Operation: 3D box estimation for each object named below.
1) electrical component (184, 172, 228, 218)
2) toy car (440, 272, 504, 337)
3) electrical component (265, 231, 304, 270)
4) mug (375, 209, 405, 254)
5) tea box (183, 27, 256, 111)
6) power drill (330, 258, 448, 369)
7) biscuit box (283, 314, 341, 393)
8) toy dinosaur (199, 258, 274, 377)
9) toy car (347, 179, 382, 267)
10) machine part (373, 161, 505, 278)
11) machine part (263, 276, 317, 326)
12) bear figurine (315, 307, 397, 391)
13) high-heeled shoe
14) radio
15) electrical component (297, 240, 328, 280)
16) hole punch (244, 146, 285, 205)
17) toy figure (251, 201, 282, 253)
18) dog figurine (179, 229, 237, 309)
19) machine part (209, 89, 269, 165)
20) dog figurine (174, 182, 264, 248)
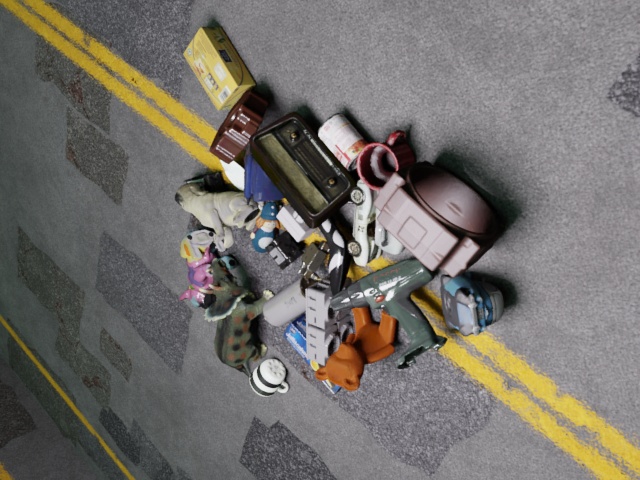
[{"bbox_3d":[-0.297,-0.109,1.436,0.115,0.058,0.134,-3,105,42],"label":"electrical component"},{"bbox_3d":[0.291,0.117,1.010,0.103,0.162,0.109,-10,96,-4],"label":"toy car"},{"bbox_3d":[-0.093,0.029,1.302,0.075,0.048,0.119,53,152,-4],"label":"electrical component"},{"bbox_3d":[0.148,-0.020,1.081,0.081,0.109,0.107,18,131,27],"label":"mug"},{"bbox_3d":[-0.237,-0.401,1.263,0.098,0.068,0.169,-34,83,41],"label":"tea box"},{"bbox_3d":[0.149,0.155,1.099,0.232,0.086,0.207,-33,58,16],"label":"power drill"},{"bbox_3d":[-0.002,0.281,1.345,0.203,0.063,0.059,45,129,16],"label":"biscuit box"},{"bbox_3d":[-0.228,0.249,1.431,0.131,0.192,0.404,20,117,35],"label":"toy dinosaur"},{"bbox_3d":[0.101,-0.043,1.125,0.056,0.073,0.201,19,119,34],"label":"toy car"},{"bbox_3d":[0.212,-0.045,0.949,0.201,0.201,0.087,45,125,17],"label":"machine part"},{"bbox_3d":[-0.068,0.152,1.337,0.243,0.079,0.079,-35,84,42],"label":"machine part"},{"bbox_3d":[0.079,0.229,1.169,0.120,0.196,0.131,9,112,40],"label":"bear figurine"},{"bbox_3d":[-0.002,-0.004,1.193,0.145,0.086,0.248,7,88,16],"label":"high-heeled shoe"},{"bbox_3d":[-0.035,-0.150,1.140,0.229,0.131,0.073,52,166,9],"label":"radio"},{"bbox_3d":[-0.007,0.047,1.251,0.102,0.045,0.078,-60,23,2],"label":"electrical component"},{"bbox_3d":[-0.114,-0.149,1.238,0.092,0.116,0.142,20,120,23],"label":"hole punch"},{"bbox_3d":[-0.129,-0.031,1.320,0.058,0.064,0.154,46,141,21],"label":"toy figure"},{"bbox_3d":[-0.344,0.092,1.523,0.191,0.108,0.219,53,134,8],"label":"dog figurine"},{"bbox_3d":[-0.186,-0.258,1.217,0.056,0.179,0.179,32,135,-21],"label":"machine part"},{"bbox_3d":[-0.250,-0.099,1.331,0.191,0.172,0.121,50,171,14],"label":"dog figurine"}]
